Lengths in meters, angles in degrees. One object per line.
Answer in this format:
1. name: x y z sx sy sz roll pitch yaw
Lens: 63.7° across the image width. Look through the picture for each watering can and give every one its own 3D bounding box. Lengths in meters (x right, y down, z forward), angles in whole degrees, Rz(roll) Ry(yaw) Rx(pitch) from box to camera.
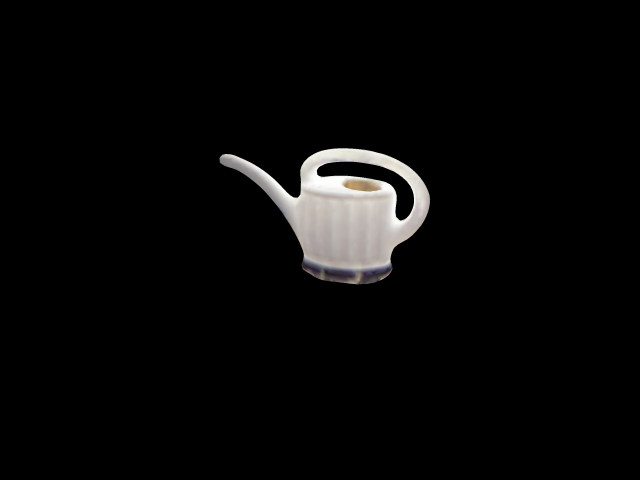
1. watering can: 0.003 -0.043 0.850 0.348 0.221 0.105 5 20 15
